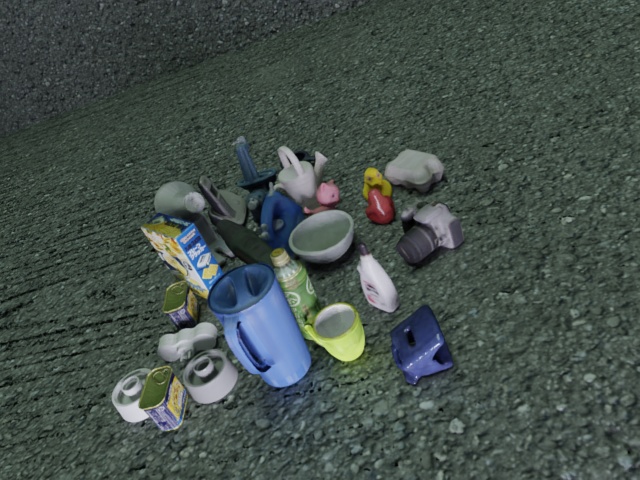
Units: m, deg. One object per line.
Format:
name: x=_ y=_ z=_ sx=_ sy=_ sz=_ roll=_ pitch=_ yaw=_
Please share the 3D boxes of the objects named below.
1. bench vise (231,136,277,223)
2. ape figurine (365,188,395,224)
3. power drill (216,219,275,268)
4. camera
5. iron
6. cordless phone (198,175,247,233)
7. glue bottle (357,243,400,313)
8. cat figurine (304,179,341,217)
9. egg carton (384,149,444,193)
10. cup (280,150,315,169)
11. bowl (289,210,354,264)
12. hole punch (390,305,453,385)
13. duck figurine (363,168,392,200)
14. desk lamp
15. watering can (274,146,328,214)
bench vise: x=-0.177 y=-0.174 z=1.612 sx=0.121 sy=0.220 sz=0.207 roll=-25 pitch=35 yaw=-2
ape figurine: x=0.145 y=-0.091 z=1.427 sx=0.078 sy=0.092 sz=0.076 roll=-24 pitch=35 yaw=-1
power drill: x=-0.134 y=0.065 z=1.281 sx=0.076 sy=0.209 sz=0.228 roll=-39 pitch=38 yaw=-21
camera: x=0.225 y=-0.022 z=1.284 sx=0.137 sy=0.101 sz=0.142 roll=-38 pitch=37 yaw=-19
iron: x=-0.114 y=-0.029 z=1.453 sx=0.118 sy=0.142 sz=0.258 roll=-14 pitch=36 yaw=14
cordless phone: x=-0.286 y=-0.125 z=1.640 sx=0.094 sy=0.185 sz=0.147 roll=-18 pitch=35 yaw=8
glue bottle: x=0.108 y=0.071 z=1.165 sx=0.077 sy=0.173 sz=0.037 roll=17 pitch=52 yaw=43
cat figurine: x=0.009 y=-0.096 z=1.491 sx=0.128 sy=0.118 sz=0.067 roll=-39 pitch=38 yaw=-20
egg carton: x=0.248 y=-0.183 z=1.510 sx=0.107 sy=0.070 sz=0.149 roll=-41 pitch=38 yaw=-23
cup: x=-0.048 y=-0.205 z=1.687 sx=0.117 sy=0.095 sz=0.092 roll=-4 pitch=39 yaw=25
bowl: x=0.013 y=0.005 z=1.393 sx=0.167 sy=0.075 sz=0.167 roll=-15 pitch=36 yaw=12
hole punch: x=0.178 y=0.188 z=1.042 sx=0.101 sy=0.091 sz=0.108 roll=-21 pitch=35 yaw=4
duck figurine: x=0.143 y=-0.154 z=1.517 sx=0.077 sy=0.086 sz=0.104 roll=-24 pitch=35 yaw=0
desk lamp: x=-0.335 y=-0.053 z=1.549 sx=0.118 sy=0.214 sz=0.202 roll=-42 pitch=39 yaw=-24
watering can: x=-0.058 y=-0.179 z=1.571 sx=0.100 sy=0.194 sz=0.173 roll=12 pitch=49 yaw=40
